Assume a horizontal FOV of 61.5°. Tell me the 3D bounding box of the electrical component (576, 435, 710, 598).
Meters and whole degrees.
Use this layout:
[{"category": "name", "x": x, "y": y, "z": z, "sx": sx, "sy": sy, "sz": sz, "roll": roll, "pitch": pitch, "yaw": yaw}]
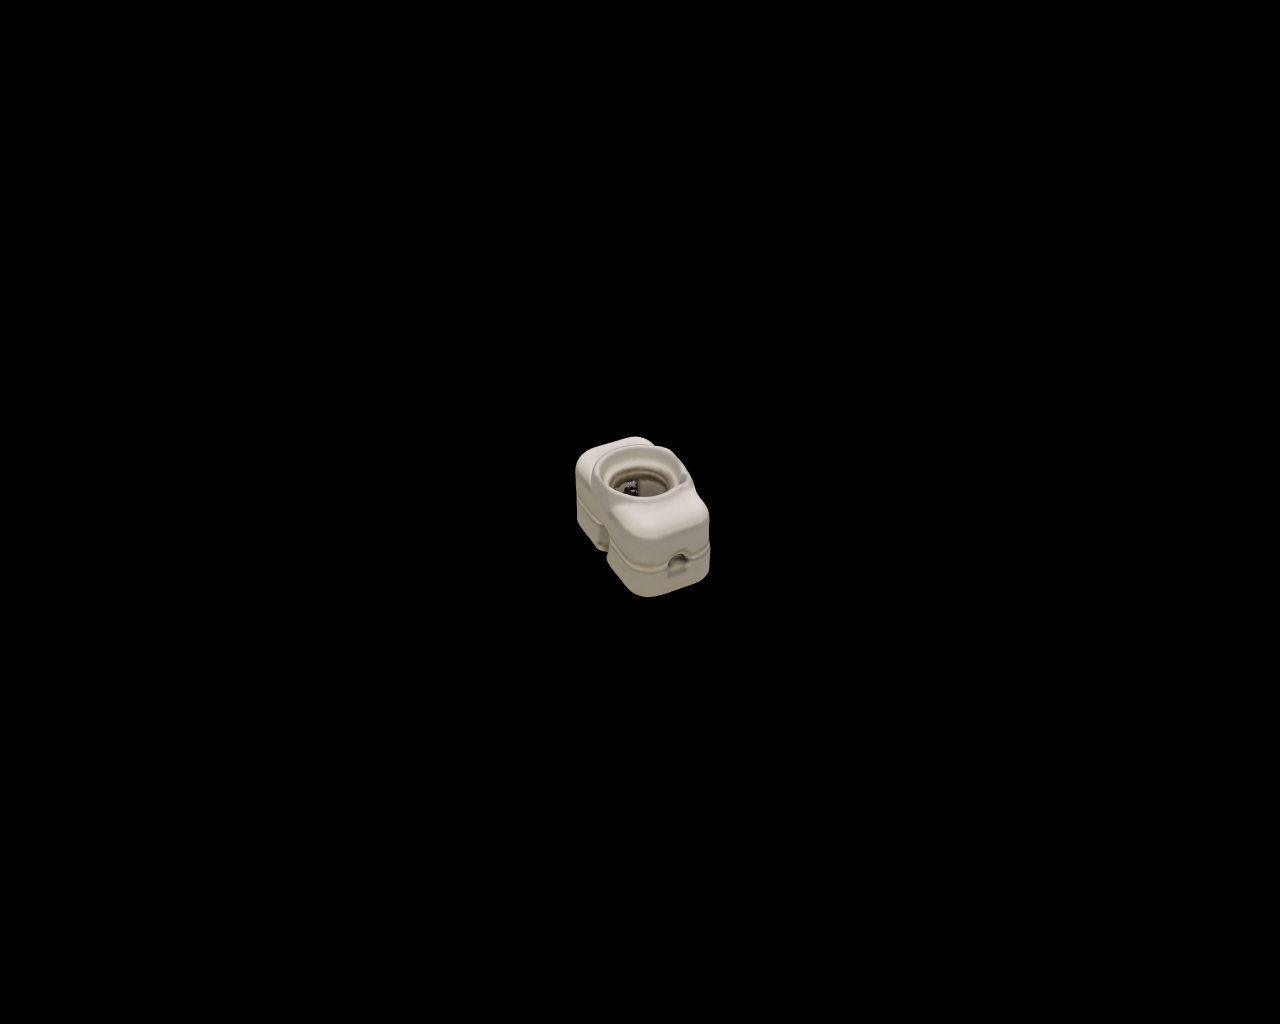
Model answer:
[{"category": "electrical component", "x": 0.001, "y": -0.003, "z": 0.650, "sx": 0.054, "sy": 0.059, "sz": 0.095, "roll": -17, "pitch": 41, "yaw": -21}]
